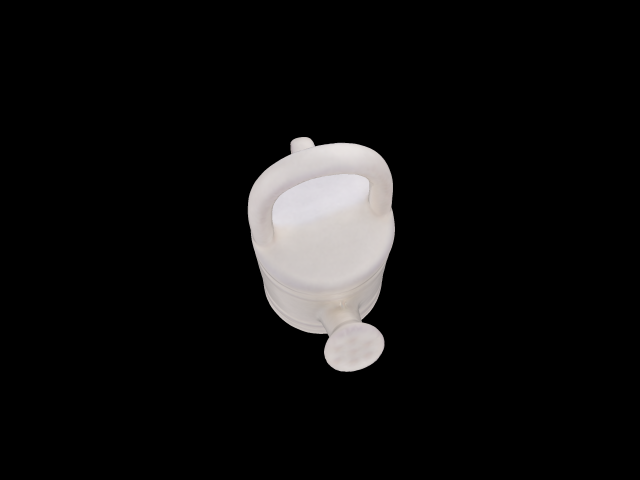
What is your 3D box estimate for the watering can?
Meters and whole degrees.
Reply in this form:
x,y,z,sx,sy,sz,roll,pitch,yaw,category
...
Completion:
x,y,z,sx,sy,sz,roll,pitch,yaw,category
0.006,0.001,0.400,0.101,0.194,0.172,-33,70,-13,watering can
